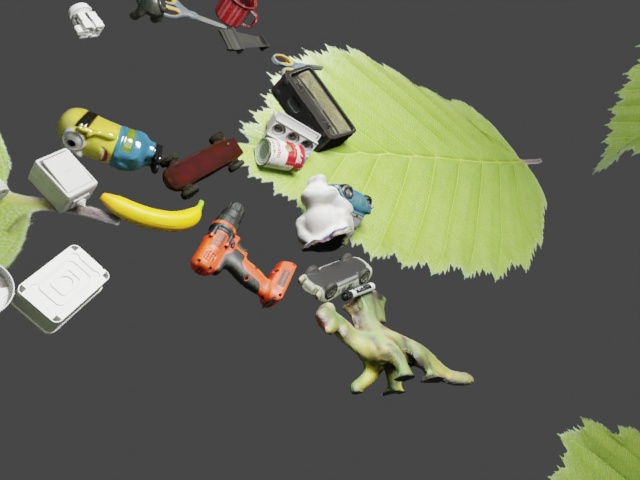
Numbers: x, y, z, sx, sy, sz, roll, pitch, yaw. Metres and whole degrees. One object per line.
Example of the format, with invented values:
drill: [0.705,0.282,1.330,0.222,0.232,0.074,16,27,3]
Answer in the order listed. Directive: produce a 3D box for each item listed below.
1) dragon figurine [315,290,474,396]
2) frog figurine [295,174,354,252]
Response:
dragon figurine: [0.153,0.206,1.112,0.409,0.248,0.120,12,-44,-37]
frog figurine: [0.003,-0.057,1.140,0.136,0.162,0.122,-31,-29,26]
